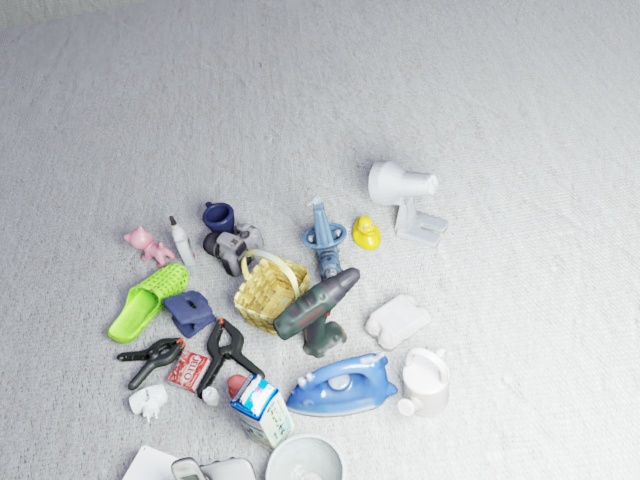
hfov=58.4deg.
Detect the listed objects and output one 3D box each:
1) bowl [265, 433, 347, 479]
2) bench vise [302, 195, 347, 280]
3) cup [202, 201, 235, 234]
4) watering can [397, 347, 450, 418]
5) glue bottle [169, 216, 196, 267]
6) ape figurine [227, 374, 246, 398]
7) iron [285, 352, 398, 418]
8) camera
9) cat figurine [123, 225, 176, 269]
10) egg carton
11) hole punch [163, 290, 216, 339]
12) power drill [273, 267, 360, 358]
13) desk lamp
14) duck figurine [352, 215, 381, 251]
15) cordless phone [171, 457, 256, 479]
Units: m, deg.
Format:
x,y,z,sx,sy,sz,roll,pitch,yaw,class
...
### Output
x,y,z,sx,sy,sz,roll,pitch,yaw,class
-0.023,0.488,1.169,0.167,0.075,0.167,-5,49,6,bowl
0.024,0.001,1.485,0.121,0.220,0.207,-24,50,-11,bench vise
-0.294,-0.054,1.672,0.092,0.095,0.117,-34,52,-18,cup
0.223,0.297,1.211,0.100,0.194,0.173,5,51,14,watering can
-0.387,-0.005,1.594,0.037,0.173,0.078,-16,49,-3,glue bottle
-0.187,0.340,1.315,0.076,0.092,0.078,-1,49,9,ape figurine
0.035,0.312,1.266,0.258,0.142,0.118,-14,49,-2,iron
-0.252,0.009,1.607,0.136,0.101,0.143,22,56,26,camera
-0.490,0.011,1.636,0.127,0.118,0.067,18,55,24,cat figurine
0.188,0.198,1.386,0.150,0.069,0.107,-32,52,-17,egg carton
-0.337,0.179,1.481,0.101,0.091,0.108,-36,53,-20,hole punch
0.004,0.179,1.342,0.230,0.209,0.075,-30,51,-15,power drill
0.240,-0.108,1.545,0.202,0.214,0.118,18,55,24,desk lamp
0.126,-0.033,1.586,0.077,0.086,0.104,-20,49,-7,duck figurine
-0.209,0.476,1.139,0.147,0.185,0.094,-17,49,-4,cordless phone
